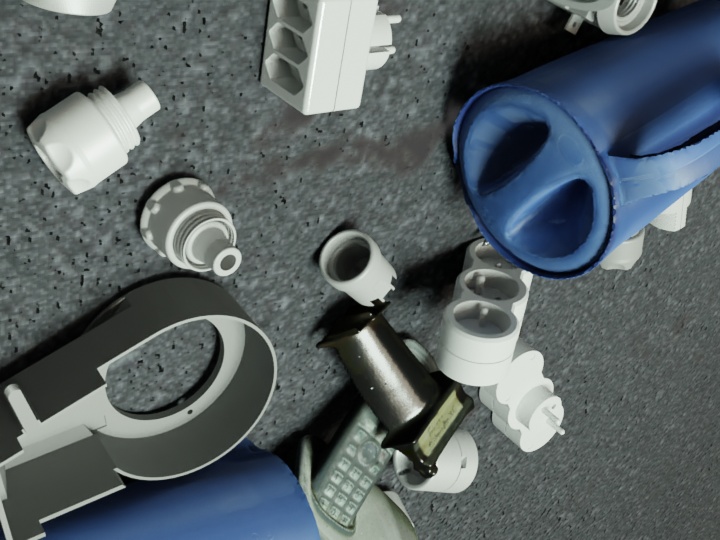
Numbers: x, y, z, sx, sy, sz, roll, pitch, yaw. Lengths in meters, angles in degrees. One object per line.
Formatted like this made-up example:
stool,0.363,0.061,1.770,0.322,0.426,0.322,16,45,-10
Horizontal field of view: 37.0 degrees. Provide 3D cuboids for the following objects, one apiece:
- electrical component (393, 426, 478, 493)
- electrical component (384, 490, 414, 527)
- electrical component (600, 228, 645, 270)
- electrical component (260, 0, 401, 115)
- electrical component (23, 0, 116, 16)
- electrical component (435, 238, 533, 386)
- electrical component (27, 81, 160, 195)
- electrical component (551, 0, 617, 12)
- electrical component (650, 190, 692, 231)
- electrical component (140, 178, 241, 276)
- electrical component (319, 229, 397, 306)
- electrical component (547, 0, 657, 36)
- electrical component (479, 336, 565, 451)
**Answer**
electrical component,0.060,0.153,0.875,0.047,0.055,0.055,10,112,-42
electrical component,0.026,0.217,0.877,0.040,0.078,0.040,-17,138,-16
electrical component,0.211,-0.034,0.880,0.043,0.043,0.062,-25,132,-27
electrical component,-0.008,-0.129,0.599,0.077,0.047,0.065,-14,128,-36
electrical component,-0.140,-0.154,0.461,0.079,0.043,0.077,-7,124,-39
electrical component,0.089,0.041,0.774,0.138,0.052,0.073,-62,164,-56
electrical component,-0.129,-0.070,0.535,0.062,0.043,0.043,-38,139,-16
electrical component,0.118,-0.207,0.615,0.060,0.108,0.108,-54,141,-4
electrical component,0.253,-0.068,0.893,0.043,0.043,0.081,-31,136,-22
electrical component,-0.089,-0.019,0.597,0.048,0.062,0.048,-24,134,-28
electrical component,0.000,0.000,0.714,0.040,0.040,0.046,-49,146,-2
electrical component,0.162,-0.184,0.709,0.048,0.055,0.066,13,110,-47
electrical component,0.143,0.112,0.904,0.052,0.074,0.138,-42,139,-10
